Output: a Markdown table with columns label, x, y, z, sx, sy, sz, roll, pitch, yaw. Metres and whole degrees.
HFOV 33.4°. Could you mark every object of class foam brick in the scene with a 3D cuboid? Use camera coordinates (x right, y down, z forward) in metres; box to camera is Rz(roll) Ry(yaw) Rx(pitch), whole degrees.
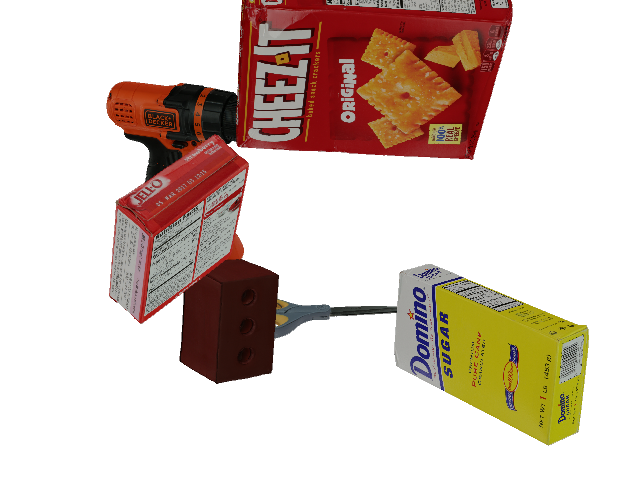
| label | x | y | z | sx | sy | sz | roll | pitch | yaw |
| --- | --- | --- | --- | --- | --- | --- | --- | --- | --- |
| foam brick | -0.067 | 0.057 | 0.784 | 0.052 | 0.078 | 0.051 | -6 | 16 | -38 |

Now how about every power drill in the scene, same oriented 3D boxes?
| label | x | y | z | sx | sy | sz | roll | pitch | yaw |
| --- | --- | --- | --- | --- | --- | --- | --- | --- | --- |
| power drill | -0.118 | -0.063 | 1.055 | 0.185 | 0.188 | 0.057 | 11 | 30 | 20 |

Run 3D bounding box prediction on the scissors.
| label | x | y | z | sx | sy | sz | roll | pitch | yaw |
| --- | --- | --- | --- | --- | --- | --- | --- | --- | --- |
| scissors | -0.007 | 0.088 | 1.193 | 0.201 | 0.016 | 0.096 | 4 | 22 | 0 |

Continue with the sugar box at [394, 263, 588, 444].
| label | x | y | z | sx | sy | sz | roll | pitch | yaw |
| --- | --- | --- | --- | --- | --- | --- | --- | --- | --- |
| sugar box | 0.135 | 0.089 | 0.881 | 0.048 | 0.093 | 0.176 | -14 | 24 | -40 |

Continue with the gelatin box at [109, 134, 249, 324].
| label | x | y | z | sx | sy | sz | roll | pitch | yaw |
| --- | --- | --- | --- | --- | --- | --- | --- | --- | --- |
| gelatin box | -0.078 | -0.006 | 0.581 | 0.073 | 0.030 | 0.089 | -40 | -20 | -33 |

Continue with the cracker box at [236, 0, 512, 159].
| label | x | y | z | sx | sy | sz | roll | pitch | yaw |
| --- | --- | --- | --- | --- | --- | --- | --- | --- | --- |
| cracker box | 0.038 | -0.147 | 0.896 | 0.213 | 0.072 | 0.164 | 2 | -38 | -5 |
